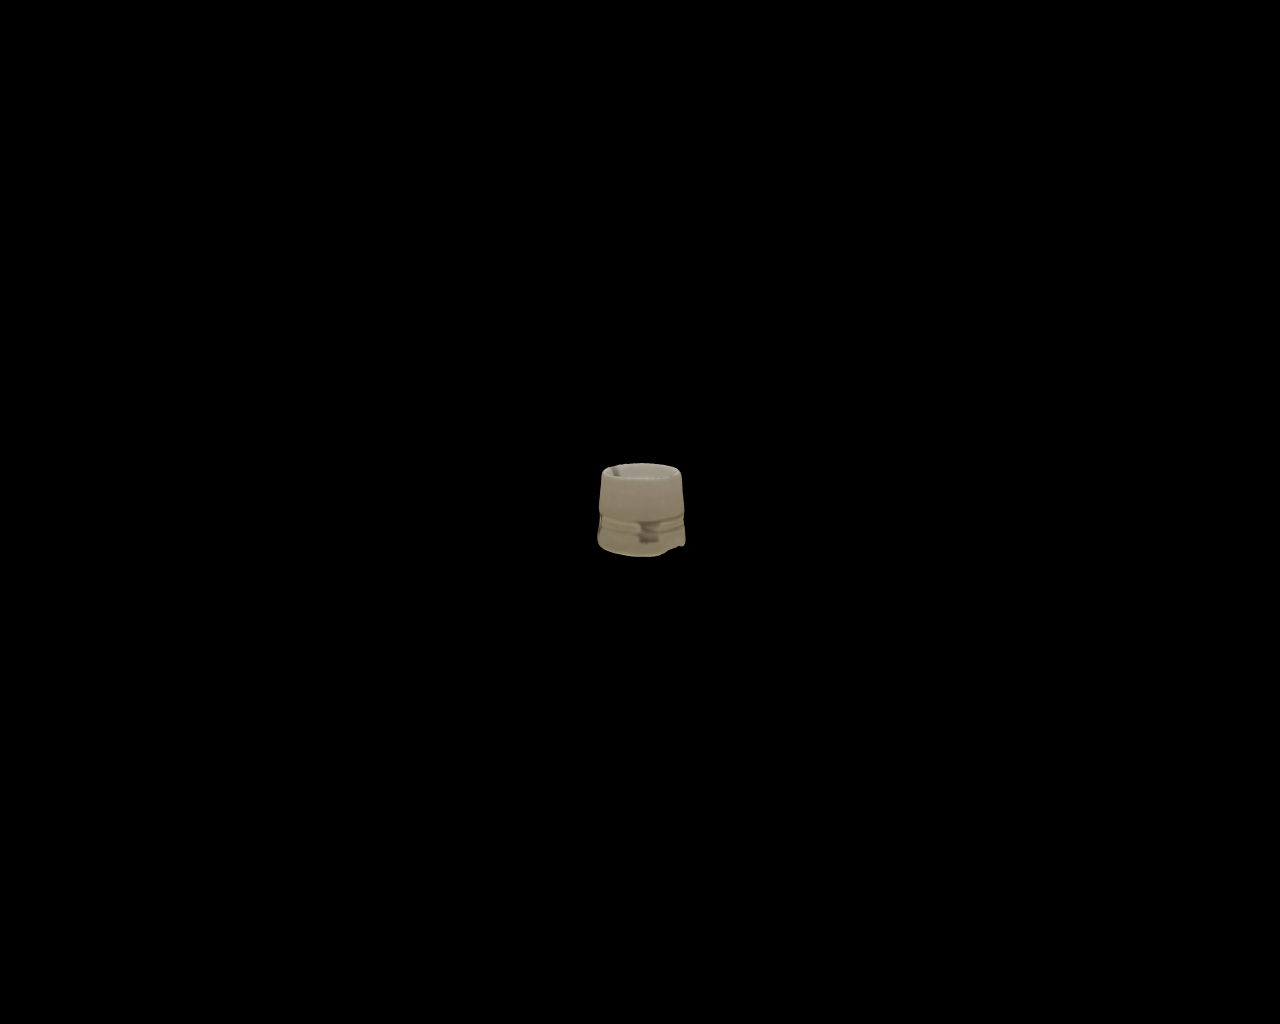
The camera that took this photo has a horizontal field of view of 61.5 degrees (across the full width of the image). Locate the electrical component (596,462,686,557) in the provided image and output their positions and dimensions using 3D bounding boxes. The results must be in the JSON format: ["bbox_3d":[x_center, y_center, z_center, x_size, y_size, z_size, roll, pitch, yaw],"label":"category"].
[{"bbox_3d":[0.001,-0.003,0.650,0.055,0.047,0.055,0,13,0],"label":"electrical component"}]
